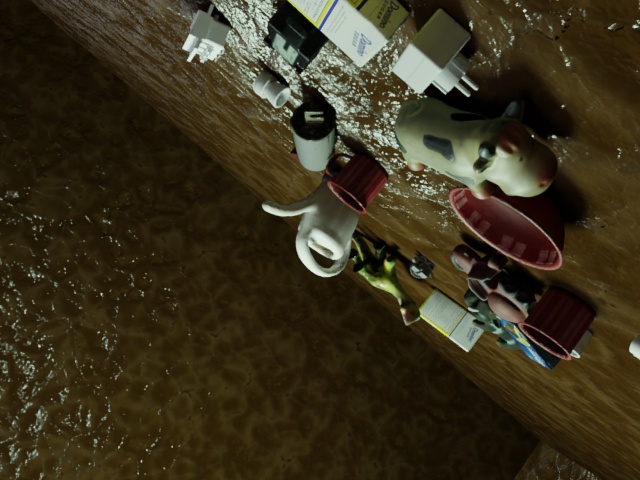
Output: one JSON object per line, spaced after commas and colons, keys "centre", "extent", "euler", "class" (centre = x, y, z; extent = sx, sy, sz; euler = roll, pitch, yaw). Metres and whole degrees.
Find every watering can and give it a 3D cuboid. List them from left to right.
{"centre": [0.003, -0.058, 1.143], "extent": [0.104, 0.228, 0.341], "euler": [11, -25, 33], "class": "watering can"}

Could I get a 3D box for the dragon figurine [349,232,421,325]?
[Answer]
{"centre": [0.194, 0.116, 1.527], "extent": [0.122, 0.239, 0.417], "euler": [-35, 23, 5], "class": "dragon figurine"}
